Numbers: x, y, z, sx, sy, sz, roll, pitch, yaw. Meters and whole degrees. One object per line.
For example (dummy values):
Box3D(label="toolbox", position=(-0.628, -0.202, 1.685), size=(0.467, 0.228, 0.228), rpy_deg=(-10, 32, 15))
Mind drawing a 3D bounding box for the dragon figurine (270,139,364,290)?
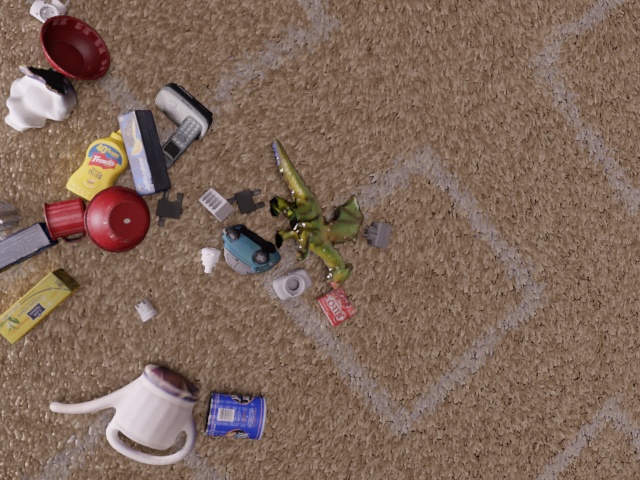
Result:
Box3D(label="dragon figurine", position=(0.004, -0.069, 1.372), size=(0.243, 0.121, 0.411), rpy_deg=(-5, 86, -31))

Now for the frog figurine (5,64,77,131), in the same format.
Box3D(label="frog figurine", position=(-0.656, -0.321, 1.209), size=(0.136, 0.125, 0.157), rpy_deg=(27, 121, -21))

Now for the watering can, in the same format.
Box3D(label="watering can", position=(-0.442, 0.403, 1.245), size=(0.346, 0.104, 0.226), rpy_deg=(32, 83, -12))
